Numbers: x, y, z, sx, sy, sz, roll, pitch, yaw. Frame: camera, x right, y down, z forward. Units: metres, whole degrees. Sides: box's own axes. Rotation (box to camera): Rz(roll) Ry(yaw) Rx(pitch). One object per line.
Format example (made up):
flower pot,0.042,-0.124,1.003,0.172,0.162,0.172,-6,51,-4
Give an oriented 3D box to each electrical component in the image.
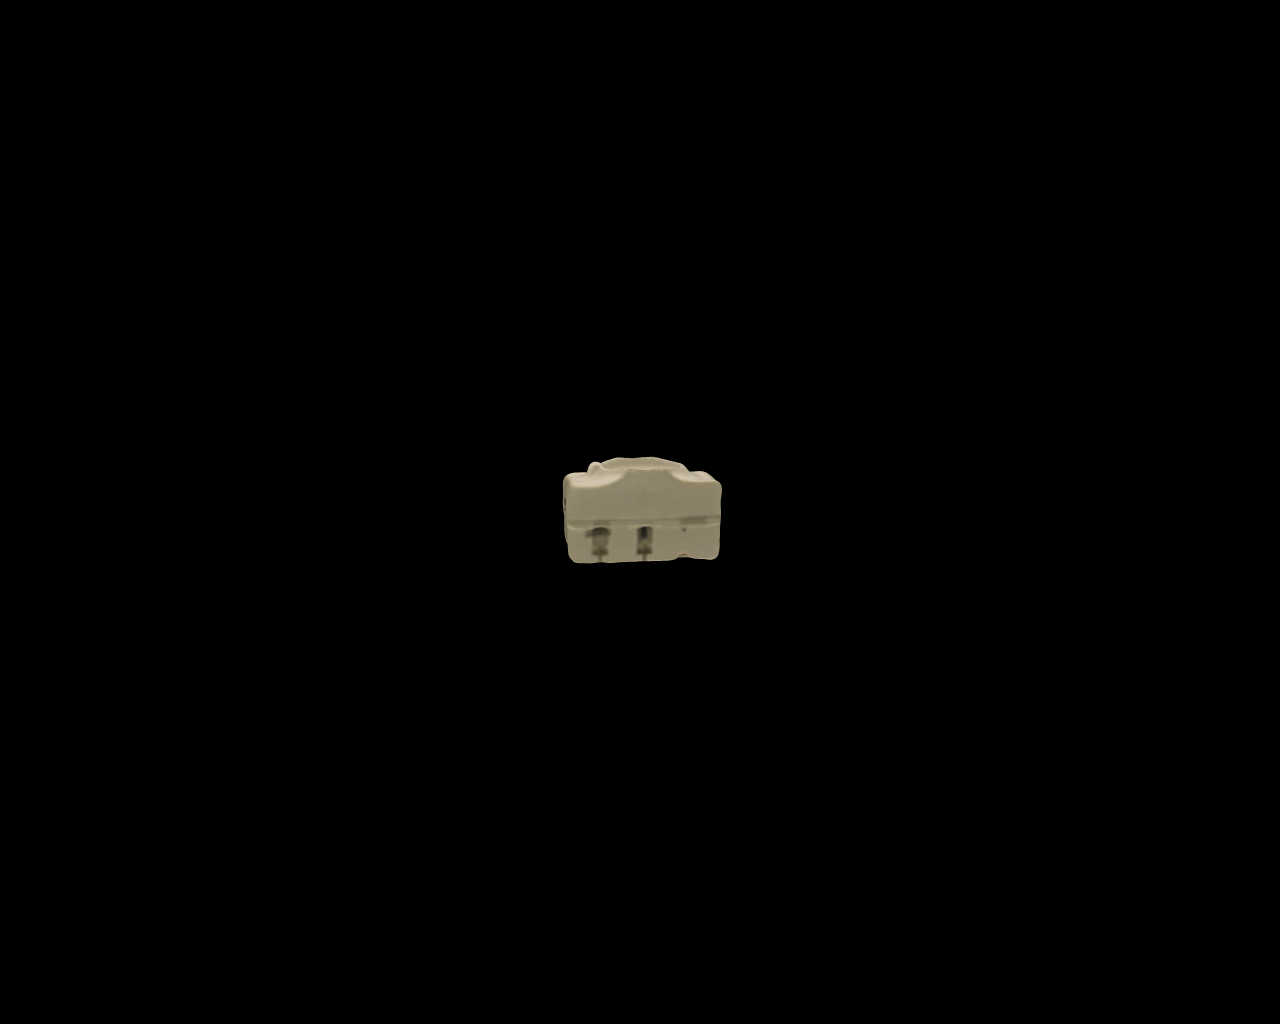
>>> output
electrical component,0.001,-0.003,0.650,0.089,0.055,0.050,-1,12,-7
